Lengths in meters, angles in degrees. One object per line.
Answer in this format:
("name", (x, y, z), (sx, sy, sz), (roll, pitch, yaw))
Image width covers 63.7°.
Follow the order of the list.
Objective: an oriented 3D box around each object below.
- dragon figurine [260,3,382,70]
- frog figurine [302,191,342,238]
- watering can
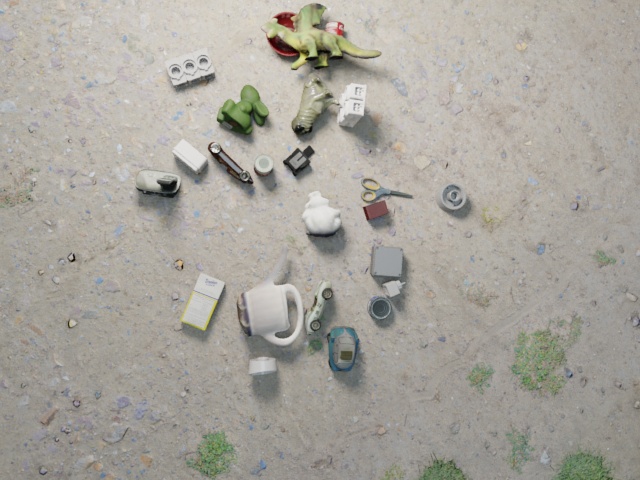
("dragon figurine", (-0.001, -0.726, 1.804), (0.411, 0.121, 0.244), (-9, 82, -11))
("frog figurine", (0.006, -0.091, 1.814), (0.137, 0.124, 0.158), (-1, 100, 11))
("watering can", (-0.178, 0.198, 1.775), (0.225, 0.104, 0.348), (-9, 89, -8))
